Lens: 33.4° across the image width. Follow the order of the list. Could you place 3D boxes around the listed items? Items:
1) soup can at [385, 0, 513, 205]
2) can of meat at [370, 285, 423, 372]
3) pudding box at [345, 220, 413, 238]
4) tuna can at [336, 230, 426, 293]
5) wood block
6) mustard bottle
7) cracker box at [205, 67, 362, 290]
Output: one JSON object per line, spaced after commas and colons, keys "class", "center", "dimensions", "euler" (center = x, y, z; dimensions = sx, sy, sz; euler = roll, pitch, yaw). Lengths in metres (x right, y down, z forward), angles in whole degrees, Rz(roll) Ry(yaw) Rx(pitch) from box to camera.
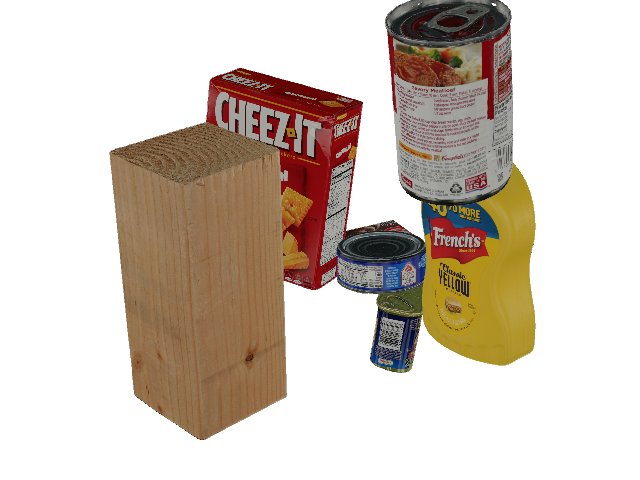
{"class": "soup can", "center": [0.074, -0.079, 0.604], "dimensions": [0.068, 0.102, 0.068], "euler": [-5, 34, 3]}
{"class": "can of meat", "center": [0.095, 0.099, 1.285], "dimensions": [0.057, 0.084, 0.102], "euler": [11, 25, 7]}
{"class": "pudding box", "center": [0.079, 0.012, 1.522], "dimensions": [0.113, 0.039, 0.090], "euler": [-15, 27, -21]}
{"class": "tuna can", "center": [0.057, 0.019, 0.999], "dimensions": [0.086, 0.034, 0.086], "euler": [-2, 19, 1]}
{"class": "wood block", "center": [-0.087, 0.029, 0.794], "dimensions": [0.090, 0.206, 0.090], "euler": [-22, 33, -38]}
{"class": "mustard bottle", "center": [0.117, -0.007, 0.802], "dimensions": [0.058, 0.192, 0.096], "euler": [-21, 30, -31]}
{"class": "cracker box", "center": [-0.051, -0.068, 1.201], "dimensions": [0.164, 0.214, 0.072], "euler": [19, 28, 24]}
